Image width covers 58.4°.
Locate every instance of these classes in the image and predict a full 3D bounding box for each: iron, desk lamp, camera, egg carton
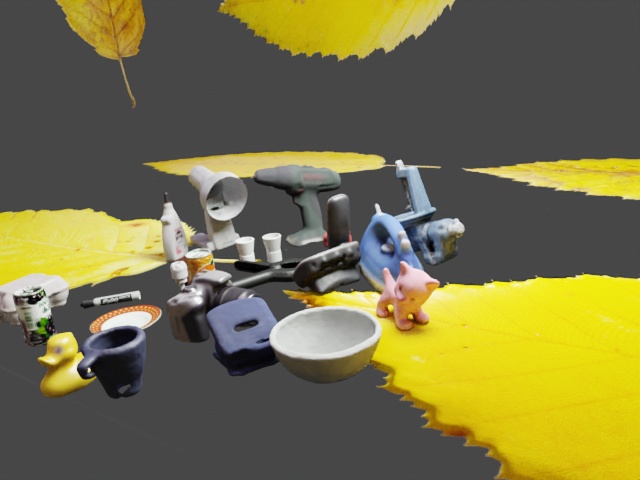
[{"bbox_3d":[0.151,0.021,1.150,0.119,0.141,0.258,-9,18,-10],"label":"iron"},{"bbox_3d":[-0.278,-0.084,1.500,0.118,0.214,0.202,-19,22,-34],"label":"desk lamp"},{"bbox_3d":[-0.181,0.115,1.033,0.136,0.101,0.143,5,21,31],"label":"camera"},{"bbox_3d":[-0.614,0.122,1.206,0.107,0.069,0.151,4,20,28],"label":"egg carton"}]

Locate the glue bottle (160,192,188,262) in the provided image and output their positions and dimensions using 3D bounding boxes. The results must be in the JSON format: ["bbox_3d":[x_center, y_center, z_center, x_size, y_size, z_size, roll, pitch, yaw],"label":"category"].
[{"bbox_3d":[-0.376,-0.037,1.452,0.037,0.173,0.078,-2,18,14],"label":"glue bottle"}]

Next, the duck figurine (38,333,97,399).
[{"bbox_3d":[-0.397,0.187,0.904,0.077,0.086,0.105,4,20,29],"label":"duck figurine"}]

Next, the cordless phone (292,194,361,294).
[{"bbox_3d":[0.011,0.004,1.176,0.148,0.185,0.093,-20,22,-36],"label":"cordless phone"}]

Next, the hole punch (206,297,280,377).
[{"bbox_3d":[-0.116,0.151,0.915,0.109,0.091,0.100,-16,20,-27],"label":"hole punch"}]

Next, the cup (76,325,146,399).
[{"bbox_3d":[-0.304,0.192,0.843,0.091,0.095,0.118,1,19,21],"label":"cup"}]

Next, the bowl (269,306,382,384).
[{"bbox_3d":[0.010,0.165,0.855,0.167,0.075,0.167,-5,18,2],"label":"bowl"}]

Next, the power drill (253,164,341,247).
[{"bbox_3d":[-0.051,-0.095,1.467,0.230,0.208,0.075,-14,20,-24],"label":"power drill"}]

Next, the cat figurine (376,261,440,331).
[{"bbox_3d":[0.147,0.086,0.986,0.067,0.118,0.127,-15,20,-26],"label":"cat figurine"}]

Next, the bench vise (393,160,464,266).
[{"bbox_3d":[0.230,-0.066,1.264,0.206,0.220,0.122,6,21,33],"label":"bench vise"}]

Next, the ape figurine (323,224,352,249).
[{"bbox_3d":[0.042,-0.021,1.396,0.078,0.092,0.076,-13,19,-20],"label":"ape figurine"}]
